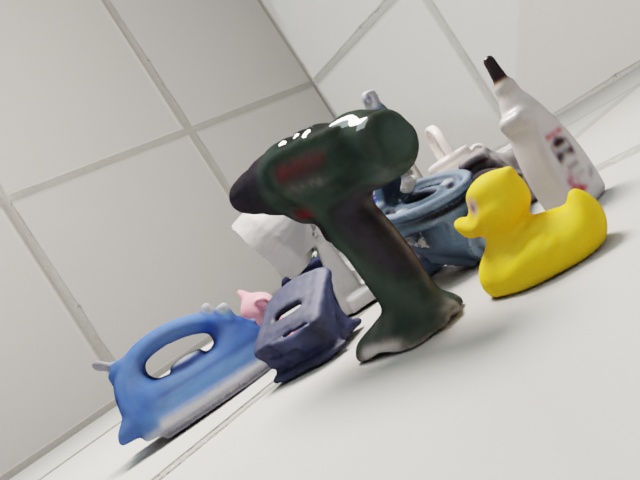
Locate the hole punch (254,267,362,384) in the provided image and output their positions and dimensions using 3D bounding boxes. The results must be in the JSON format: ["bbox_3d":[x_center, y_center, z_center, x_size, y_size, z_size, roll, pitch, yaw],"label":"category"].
[{"bbox_3d":[-0.021,0.094,0.649,0.108,0.091,0.101,-33,0,27],"label":"hole punch"}]

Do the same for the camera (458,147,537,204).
[{"bbox_3d":[0.209,-0.061,0.760,0.143,0.101,0.137,-33,0,26],"label":"camera"}]

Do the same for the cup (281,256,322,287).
[{"bbox_3d":[-0.009,0.085,0.922,0.117,0.095,0.092,-33,0,45],"label":"cup"}]

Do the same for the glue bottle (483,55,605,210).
[{"bbox_3d":[0.206,-0.104,0.553,0.078,0.173,0.037,-33,0,-41],"label":"glue bottle"}]

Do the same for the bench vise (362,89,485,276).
[{"bbox_3d":[0.081,-0.049,0.661,0.122,0.220,0.207,-33,0,-41],"label":"bench vise"}]

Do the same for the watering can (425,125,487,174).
[{"bbox_3d":[0.281,-0.161,1.249,0.173,0.194,0.101,-33,0,-19],"label":"watering can"}]

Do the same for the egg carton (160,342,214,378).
[{"bbox_3d":[-0.196,0.222,0.927,0.107,0.069,0.151,-33,0,41],"label":"egg carton"}]

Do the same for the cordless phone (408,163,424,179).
[{"bbox_3d":[0.183,-0.094,0.907,0.147,0.185,0.094,-33,0,8],"label":"cordless phone"}]

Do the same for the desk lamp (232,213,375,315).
[{"bbox_3d":[0.008,0.003,0.829,0.203,0.213,0.118,-33,0,0],"label":"desk lamp"}]

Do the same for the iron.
[{"bbox_3d":[-0.178,0.167,0.801,0.258,0.141,0.118,-33,0,-13],"label":"iron"}]

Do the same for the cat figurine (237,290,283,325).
[{"bbox_3d":[-0.093,0.126,0.957,0.067,0.118,0.128,-33,0,-1],"label":"cat figurine"}]

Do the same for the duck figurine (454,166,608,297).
[{"bbox_3d":[0.150,-0.016,0.429,0.104,0.086,0.078,-33,0,36],"label":"duck figurine"}]

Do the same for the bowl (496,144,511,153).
[{"bbox_3d":[0.331,-0.123,1.004,0.167,0.075,0.167,-33,0,0],"label":"bowl"}]

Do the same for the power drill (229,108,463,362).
[{"bbox_3d":[0.020,-0.004,0.500,0.076,0.208,0.229,-33,0,-38],"label":"power drill"}]
